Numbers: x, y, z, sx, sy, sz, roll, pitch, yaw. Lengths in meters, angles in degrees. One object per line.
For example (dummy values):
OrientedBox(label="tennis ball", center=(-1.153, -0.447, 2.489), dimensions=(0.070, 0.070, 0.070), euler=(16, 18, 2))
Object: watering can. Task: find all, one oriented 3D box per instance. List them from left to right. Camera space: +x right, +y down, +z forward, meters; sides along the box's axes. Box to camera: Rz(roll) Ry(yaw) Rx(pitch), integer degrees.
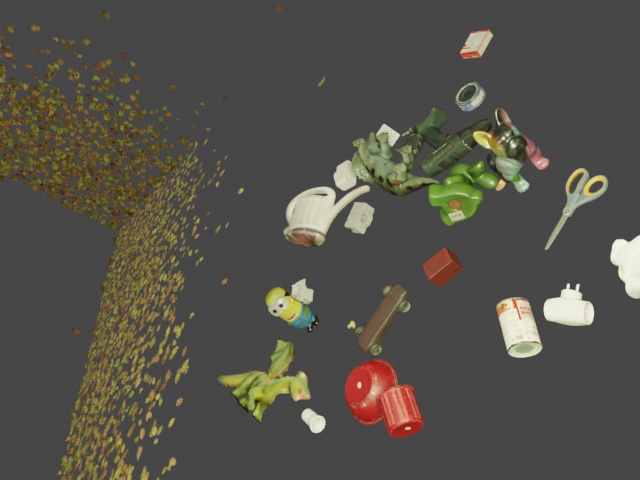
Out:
OrientedBox(label="watering can", center=(0.005, -0.089, 1.769), dimensions=(0.346, 0.102, 0.228), euler=(-5, 60, 39))

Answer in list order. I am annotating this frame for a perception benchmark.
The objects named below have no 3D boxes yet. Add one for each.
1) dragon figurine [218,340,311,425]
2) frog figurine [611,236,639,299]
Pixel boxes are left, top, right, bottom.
OrientedBox(label="dragon figurine", center=(-0.166, 0.414, 1.589), dimensions=(0.245, 0.120, 0.412), euler=(-47, 32, -17))
OrientedBox(label="frog figurine", center=(0.580, 0.038, 0.895), dimensions=(0.162, 0.122, 0.135), euler=(52, 126, 44))
